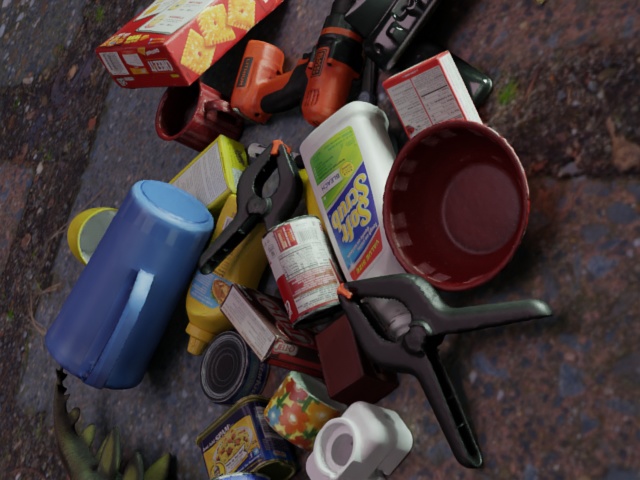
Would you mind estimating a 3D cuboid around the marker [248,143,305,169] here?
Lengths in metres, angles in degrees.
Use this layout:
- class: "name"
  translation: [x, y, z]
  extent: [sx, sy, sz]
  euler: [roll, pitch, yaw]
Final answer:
- class: "marker"
  translation: [-0.045, -0.100, 1.285]
  extent: [0.121, 0.020, 0.020]
  euler: [18, 86, 49]

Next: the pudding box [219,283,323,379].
- class: "pudding box"
  translation: [-0.045, 0.097, 1.139]
  extent: [0.039, 0.089, 0.114]
  euler: [-59, 41, 9]

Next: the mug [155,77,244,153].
- class: "mug"
  translation: [-0.144, -0.158, 1.371]
  extent: [0.117, 0.081, 0.093]
  euler: [-8, 66, 45]

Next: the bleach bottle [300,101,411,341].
- class: "bleach bottle"
  translation: [0.057, -0.014, 1.094]
  extent: [0.103, 0.068, 0.251]
  euler: [-37, 57, 29]

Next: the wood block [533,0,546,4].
- class: "wood block"
  translation: [0.173, -0.337, 1.110]
  extent: [0.091, 0.090, 0.206]
  euler: [-55, 41, 13]

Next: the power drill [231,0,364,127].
- class: "power drill"
  translation: [-0.022, -0.215, 1.276]
  extent: [0.188, 0.057, 0.184]
  euler: [-3, 67, 52]

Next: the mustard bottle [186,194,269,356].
- class: "mustard bottle"
  translation: [-0.110, 0.047, 1.256]
  extent: [0.096, 0.058, 0.191]
  euler: [25, 91, 49]

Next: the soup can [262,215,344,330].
- class: "soup can"
  translation: [-0.014, 0.034, 1.107]
  extent: [0.069, 0.068, 0.102]
  euler: [-32, 71, 33]

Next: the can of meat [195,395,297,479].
- class: "can of meat"
  translation: [-0.078, 0.229, 1.139]
  extent: [0.102, 0.057, 0.084]
  euler: [-43, 47, 24]

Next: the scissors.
- class: "scissors"
  translation: [0.064, -0.149, 1.195]
  extent: [0.096, 0.016, 0.202]
  euler: [8, 78, 47]

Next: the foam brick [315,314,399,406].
- class: "foam brick"
  translation: [0.036, 0.121, 1.070]
  extent: [0.051, 0.052, 0.078]
  euler: [-38, 49, 29]

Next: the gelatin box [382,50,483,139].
- class: "gelatin box"
  translation: [0.116, -0.137, 1.088]
  extent: [0.073, 0.030, 0.089]
  euler: [-20, 101, 40]

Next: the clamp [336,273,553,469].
- class: "clamp"
  translation: [0.105, 0.084, 0.981]
  extent: [0.210, 0.036, 0.165]
  euler: [38, 107, 31]

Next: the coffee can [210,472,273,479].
- class: "coffee can"
  translation: [-0.076, 0.318, 1.059]
  extent: [0.103, 0.102, 0.140]
  euler: [-43, 46, 25]

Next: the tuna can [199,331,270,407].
- class: "tuna can"
  translation: [-0.099, 0.148, 1.216]
  extent: [0.086, 0.033, 0.086]
  euler: [-21, 59, 39]

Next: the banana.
- class: "banana"
  translation: [0.000, -0.013, 1.188]
  extent: [0.070, 0.037, 0.198]
  euler: [-54, 38, 41]

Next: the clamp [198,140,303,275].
- class: "clamp"
  translation: [-0.073, -0.028, 1.193]
  extent: [0.120, 0.039, 0.171]
  euler: [2, 70, 17]

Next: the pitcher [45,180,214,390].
- class: "pitcher"
  translation: [-0.226, 0.057, 1.291]
  extent: [0.149, 0.144, 0.243]
  euler: [41, 112, 28]

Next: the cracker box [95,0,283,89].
- class: "cracker box"
  translation: [-0.163, -0.283, 1.390]
  extent: [0.164, 0.072, 0.213]
  euler: [7, 45, 47]

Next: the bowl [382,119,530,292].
- class: "bowl"
  translation: [0.139, -0.031, 1.011]
  extent: [0.162, 0.055, 0.162]
  euler: [-2, 87, 40]

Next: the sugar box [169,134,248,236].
- class: "sugar box"
  translation: [-0.160, -0.045, 1.364]
  extent: [0.176, 0.048, 0.093]
  euler: [-39, 48, 32]
